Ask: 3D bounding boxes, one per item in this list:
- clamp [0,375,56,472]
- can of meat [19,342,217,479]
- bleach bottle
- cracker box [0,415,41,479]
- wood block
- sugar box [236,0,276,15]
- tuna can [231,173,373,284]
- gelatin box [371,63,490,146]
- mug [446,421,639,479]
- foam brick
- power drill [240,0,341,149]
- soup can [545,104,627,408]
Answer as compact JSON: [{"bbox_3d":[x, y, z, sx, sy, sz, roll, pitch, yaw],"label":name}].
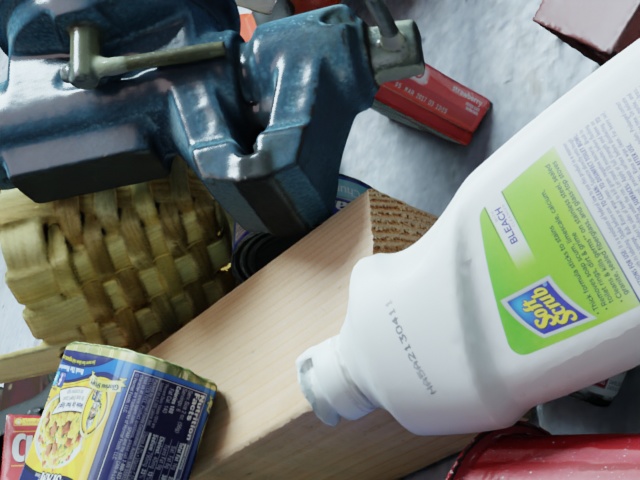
[{"bbox_3d":[-0.191,0.130,0.756,0.210,0.036,0.164,-33,37,9],"label":"clamp"},{"bbox_3d":[-0.098,0.096,0.505,0.102,0.057,0.084,-2,68,56],"label":"can of meat"},{"bbox_3d":[0.098,-0.012,0.355,0.251,0.068,0.102,-31,69,19],"label":"bleach bottle"},{"bbox_3d":[-0.148,0.231,0.606,0.164,0.072,0.213,107,161,-50],"label":"cracker box"},{"bbox_3d":[-0.007,0.073,0.522,0.206,0.090,0.091,-37,44,41],"label":"wood block"},{"bbox_3d":[-0.016,-0.227,0.615,0.176,0.048,0.093,120,155,-47],"label":"sugar box"},{"bbox_3d":[-0.004,0.001,0.563,0.086,0.086,0.033,-35,43,41],"label":"tuna can"},{"bbox_3d":[0.036,-0.085,0.566,0.089,0.073,0.030,32,97,58],"label":"gelatin box"},{"bbox_3d":[0.101,0.117,0.352,0.082,0.093,0.117,-13,92,47],"label":"mug"},{"bbox_3d":[0.134,-0.086,0.418,0.051,0.078,0.053,-59,33,12],"label":"foam brick"},{"bbox_3d":[0.002,-0.138,0.661,0.188,0.057,0.184,-52,36,24],"label":"power drill"},{"bbox_3d":[0.102,0.006,0.421,0.069,0.068,0.102,26,95,58],"label":"soup can"}]
